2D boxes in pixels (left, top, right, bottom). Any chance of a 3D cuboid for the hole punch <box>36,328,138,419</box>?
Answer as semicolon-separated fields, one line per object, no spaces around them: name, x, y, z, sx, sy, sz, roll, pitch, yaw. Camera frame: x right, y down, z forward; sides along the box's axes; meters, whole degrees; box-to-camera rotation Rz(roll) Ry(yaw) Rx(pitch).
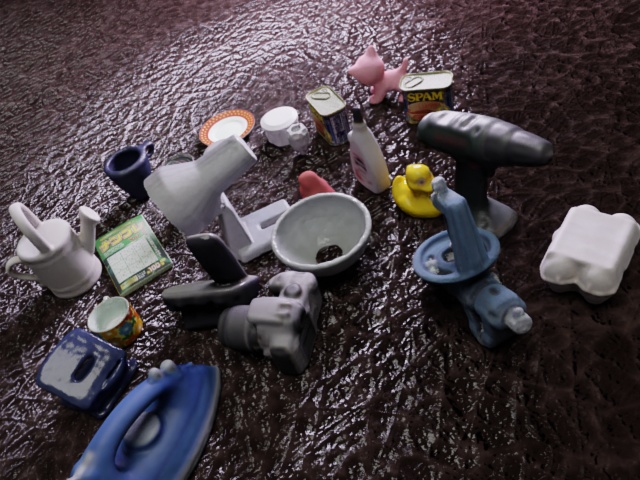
hole punch;-0.352;0.200;0.870;0.100;0.091;0.109;9;52;25

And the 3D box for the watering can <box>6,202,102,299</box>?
watering can;-0.476;0.004;1.018;0.100;0.194;0.173;23;59;33

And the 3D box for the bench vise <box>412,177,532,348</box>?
bench vise;0.208;0.023;0.759;0.122;0.220;0.206;-43;50;-21

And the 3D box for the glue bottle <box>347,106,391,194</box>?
glue bottle;0.078;-0.163;1.005;0.037;0.173;0.077;-37;48;-16

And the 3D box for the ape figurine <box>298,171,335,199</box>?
ape figurine;-0.012;-0.087;1.022;0.076;0.092;0.078;14;55;29

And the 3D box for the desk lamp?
desk lamp;-0.160;-0.066;0.966;0.203;0.214;0.117;-27;46;-7

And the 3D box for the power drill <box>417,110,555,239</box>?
power drill;0.249;-0.102;0.869;0.076;0.209;0.228;-40;49;-18

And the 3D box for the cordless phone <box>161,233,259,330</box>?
cordless phone;-0.185;0.052;0.886;0.147;0.185;0.094;-10;47;10

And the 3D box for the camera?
camera;-0.078;0.114;0.853;0.136;0.101;0.143;0;49;18

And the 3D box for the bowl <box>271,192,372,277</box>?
bowl;0.009;0.003;0.944;0.167;0.075;0.167;-9;47;10

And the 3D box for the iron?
iron;-0.229;0.245;0.754;0.118;0.142;0.259;12;54;27

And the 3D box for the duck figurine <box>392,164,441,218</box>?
duck figurine;0.166;-0.093;0.974;0.104;0.086;0.078;29;63;36

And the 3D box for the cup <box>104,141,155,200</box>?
cup;-0.375;-0.141;1.187;0.091;0.095;0.118;21;58;32

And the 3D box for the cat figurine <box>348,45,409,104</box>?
cat figurine;0.128;-0.350;1.199;0.127;0.118;0.067;-2;48;16

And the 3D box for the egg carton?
egg carton;0.383;0.017;0.814;0.107;0.069;0.150;19;57;31
